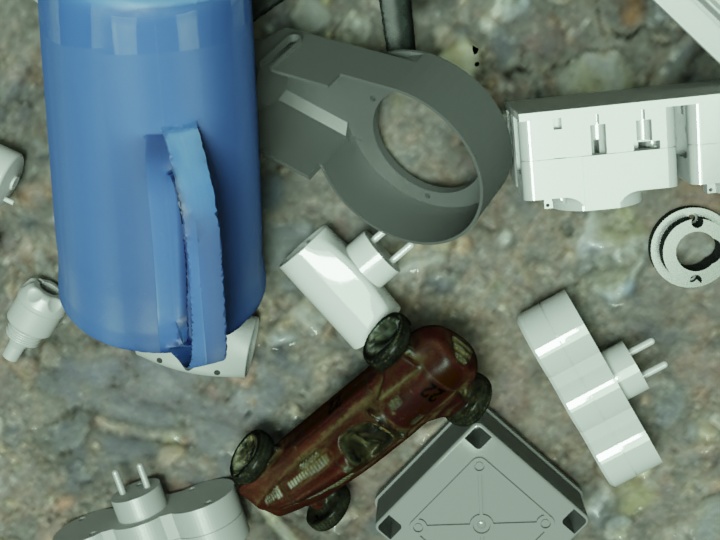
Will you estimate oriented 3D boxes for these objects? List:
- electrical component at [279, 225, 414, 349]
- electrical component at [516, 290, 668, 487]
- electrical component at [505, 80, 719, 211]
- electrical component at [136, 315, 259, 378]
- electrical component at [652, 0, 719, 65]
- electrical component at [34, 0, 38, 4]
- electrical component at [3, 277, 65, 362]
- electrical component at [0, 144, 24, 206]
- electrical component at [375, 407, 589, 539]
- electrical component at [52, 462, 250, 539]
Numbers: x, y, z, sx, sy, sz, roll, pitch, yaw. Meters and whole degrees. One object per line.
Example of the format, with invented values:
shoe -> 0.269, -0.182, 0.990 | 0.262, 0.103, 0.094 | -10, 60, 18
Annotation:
electrical component -> 0.000, 0.000, 0.728 | 0.079, 0.044, 0.077 | -41, 98, 10
electrical component -> 0.171, 0.073, 0.730 | 0.074, 0.052, 0.138 | -30, 99, 9
electrical component -> 0.190, -0.080, 0.668 | 0.186, 0.105, 0.060 | -5, 102, 4
electrical component -> -0.109, 0.028, 0.741 | 0.077, 0.043, 0.079 | 12, 103, 0
electrical component -> 0.210, -0.193, 0.664 | 0.121, 0.063, 0.078 | 41, 102, -6
electrical component -> -0.155, -0.191, 0.667 | 0.048, 0.099, 0.099 | 38, 103, -16
electrical component -> -0.232, 0.037, 0.754 | 0.035, 0.035, 0.061 | 33, 105, -4
electrical component -> -0.266, -0.074, 0.728 | 0.078, 0.040, 0.040 | 25, 103, -3
electrical component -> 0.084, 0.167, 0.754 | 0.109, 0.056, 0.108 | 41, 101, -6
electrical component -> -0.155, 0.174, 0.771 | 0.138, 0.052, 0.073 | -16, 101, 7
